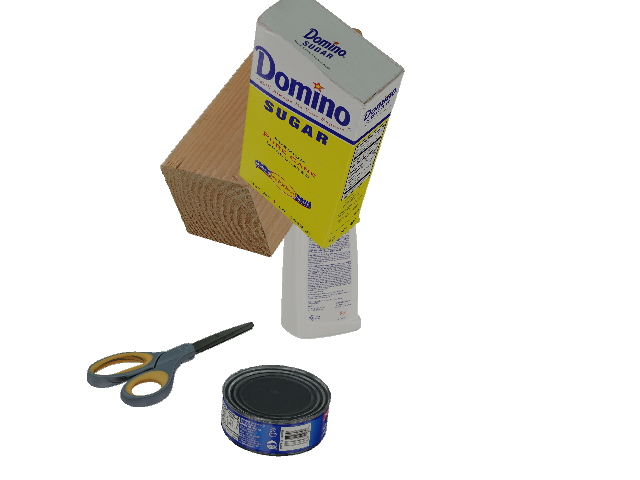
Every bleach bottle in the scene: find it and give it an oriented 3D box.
[{"bbox_3d":[0.005,-0.009,1.309,0.102,0.251,0.068,-7,20,-30],"label":"bleach bottle"}]

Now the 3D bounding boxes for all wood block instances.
[{"bbox_3d":[-0.040,-0.097,0.948,0.091,0.205,0.090,16,-36,26],"label":"wood block"}]

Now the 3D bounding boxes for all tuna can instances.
[{"bbox_3d":[-0.036,0.134,0.842,0.086,0.034,0.086,5,22,-2],"label":"tuna can"}]

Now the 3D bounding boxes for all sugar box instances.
[{"bbox_3d":[-0.006,-0.076,0.721,0.048,0.093,0.176,-42,-17,-24],"label":"sugar box"}]

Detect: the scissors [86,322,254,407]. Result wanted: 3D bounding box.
[{"bbox_3d":[-0.139,0.128,1.107,0.201,0.016,0.096,-11,30,-28],"label":"scissors"}]
